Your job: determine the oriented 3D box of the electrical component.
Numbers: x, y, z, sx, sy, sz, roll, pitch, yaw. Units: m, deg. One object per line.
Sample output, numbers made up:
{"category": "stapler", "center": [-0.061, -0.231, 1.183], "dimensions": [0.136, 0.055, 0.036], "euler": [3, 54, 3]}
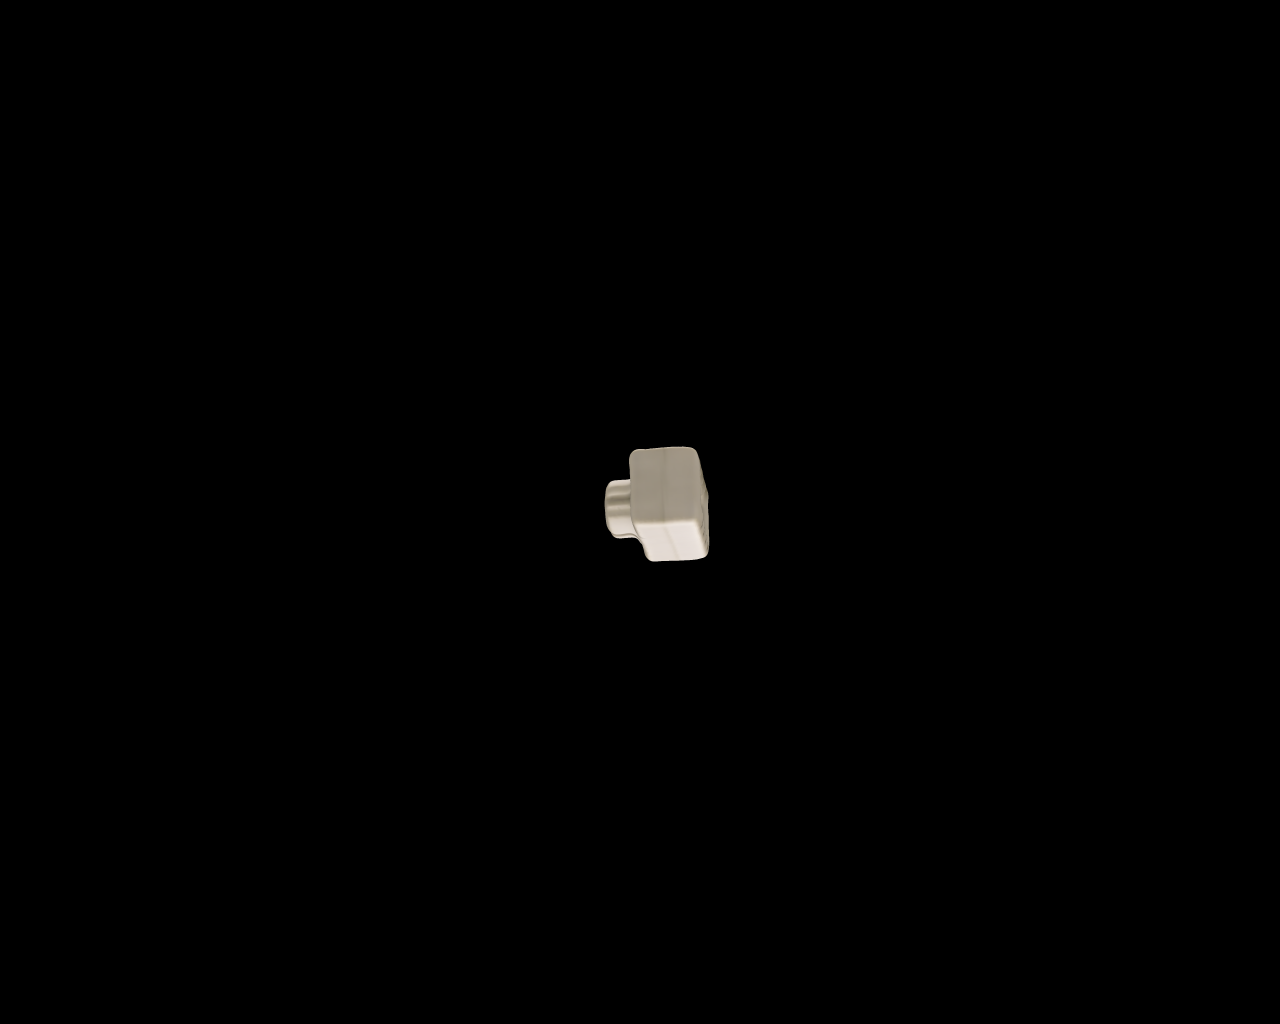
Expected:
{"category": "electrical component", "center": [0.001, -0.003, 0.650], "dimensions": [0.076, 0.047, 0.083], "euler": [-2, -18, 7]}
